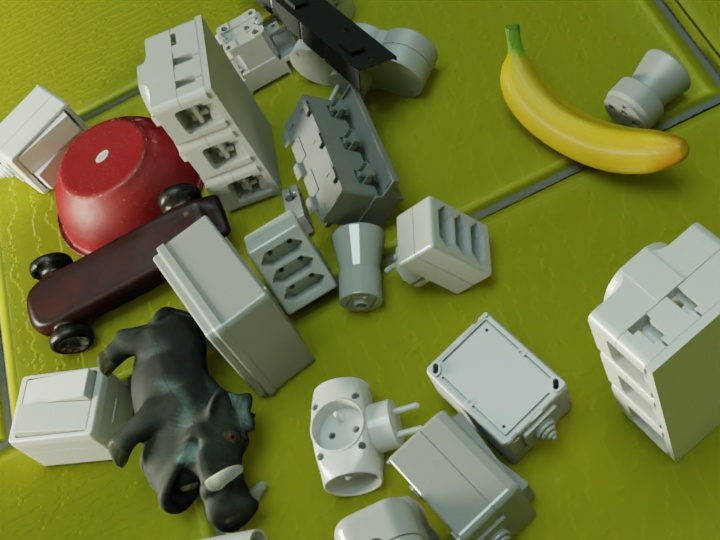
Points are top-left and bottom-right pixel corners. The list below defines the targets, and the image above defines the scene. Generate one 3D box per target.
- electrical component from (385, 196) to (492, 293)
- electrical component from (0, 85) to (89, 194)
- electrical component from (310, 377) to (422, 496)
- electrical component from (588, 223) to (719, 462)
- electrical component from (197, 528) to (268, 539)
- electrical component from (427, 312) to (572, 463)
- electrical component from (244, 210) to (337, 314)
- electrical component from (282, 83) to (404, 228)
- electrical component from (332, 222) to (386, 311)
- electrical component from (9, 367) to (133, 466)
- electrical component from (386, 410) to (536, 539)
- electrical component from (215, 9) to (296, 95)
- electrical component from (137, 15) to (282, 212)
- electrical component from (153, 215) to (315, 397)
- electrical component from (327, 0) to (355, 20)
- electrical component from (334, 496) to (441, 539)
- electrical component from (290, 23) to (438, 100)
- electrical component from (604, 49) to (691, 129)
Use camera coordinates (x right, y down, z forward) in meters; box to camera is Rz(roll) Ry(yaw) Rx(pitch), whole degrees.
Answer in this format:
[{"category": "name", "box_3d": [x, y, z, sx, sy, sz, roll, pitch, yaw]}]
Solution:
[{"category": "electrical component", "box_3d": [0.053, -0.011, 0.843, 0.077, 0.066, 0.047, -32, 46, 39]}, {"category": "electrical component", "box_3d": [-0.319, -0.123, 1.068, 0.061, 0.061, 0.096, 33, 76, 35]}, {"category": "electrical component", "box_3d": [0.007, 0.117, 0.790, 0.079, 0.044, 0.077, -17, 55, 13]}, {"category": "electrical component", "box_3d": [0.204, 0.047, 0.683, 0.089, 0.150, 0.061, -40, 54, -4]}, {"category": "electrical component", "box_3d": [-0.108, 0.216, 0.778, 0.081, 0.043, 0.043, -14, 56, 15]}, {"category": "electrical component", "box_3d": [0.104, 0.089, 0.760, 0.062, 0.061, 0.096, -43, 62, -7]}, {"category": "electrical component", "box_3d": [-0.060, -0.013, 0.893, 0.047, 0.065, 0.076, -31, 24, 2]}, {"category": "electrical component", "box_3d": [-0.018, -0.092, 0.912, 0.078, 0.063, 0.121, -54, 43, 37]}, {"category": "electrical component", "box_3d": [0.000, 0.000, 0.869, 0.044, 0.044, 0.065, -11, 61, 17]}, {"category": "electrical component", "box_3d": [-0.243, 0.120, 0.884, 0.096, 0.061, 0.061, -8, 57, 18]}, {"category": "electrical component", "box_3d": [0.076, 0.149, 0.729, 0.061, 0.061, 0.096, -42, 53, -6]}, {"category": "electrical component", "box_3d": [-0.103, -0.210, 1.029, 0.081, 0.063, 0.042, -29, 52, 5]}, {"category": "electrical component", "box_3d": [-0.130, -0.131, 0.936, 0.062, 0.150, 0.089, -19, 54, 10]}, {"category": "electrical component", "box_3d": [-0.099, 0.029, 0.850, 0.056, 0.108, 0.108, -37, 53, -6]}, {"category": "electrical component", "box_3d": [-0.036, -0.262, 1.043, 0.055, 0.047, 0.055, -11, 56, 17]}, {"category": "electrical component", "box_3d": [0.024, 0.190, 0.705, 0.054, 0.095, 0.059, -27, 53, 6]}, {"category": "electrical component", "box_3d": [-0.005, -0.179, 0.975, 0.138, 0.052, 0.073, 14, 66, 29]}, {"category": "electrical component", "box_3d": [0.228, -0.141, 0.857, 0.055, 0.045, 0.045, -45, 54, -8]}]
